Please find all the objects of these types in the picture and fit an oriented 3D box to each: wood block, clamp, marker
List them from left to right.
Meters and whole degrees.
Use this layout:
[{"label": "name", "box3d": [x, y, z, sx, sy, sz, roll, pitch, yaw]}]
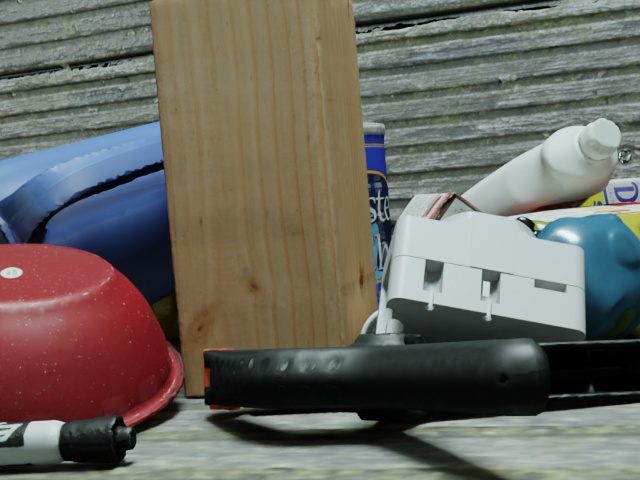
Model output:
[{"label": "marker", "box3d": [-0.133, 0.083, 0.428, 0.121, 0.020, 0.020, -4, 2, 9]}, {"label": "wood block", "box3d": [-0.025, -0.027, 0.578, 0.090, 0.206, 0.090, -4, 2, 16]}, {"label": "clamp", "box3d": [0.040, 0.058, 0.453, 0.210, 0.036, 0.164, -8, -10, 41]}]

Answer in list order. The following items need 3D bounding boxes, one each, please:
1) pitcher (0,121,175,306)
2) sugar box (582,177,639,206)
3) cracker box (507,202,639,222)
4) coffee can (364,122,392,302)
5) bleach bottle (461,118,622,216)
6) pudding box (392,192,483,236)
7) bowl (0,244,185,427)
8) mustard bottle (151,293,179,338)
[{"label": "pitcher", "box3d": [-0.133, -0.015, 0.709, 0.149, 0.145, 0.242, 15, 29, 38]}, {"label": "sugar box", "box3d": [0.263, -0.011, 1.005, 0.048, 0.093, 0.177, -7, 3, -30]}, {"label": "cracker box", "box3d": [0.231, 0.011, 0.810, 0.164, 0.072, 0.214, -6, 3, -12]}, {"label": "coffee can", "box3d": [-0.004, 0.001, 0.675, 0.103, 0.140, 0.103, -5, 2, 0]}, {"label": "bleach bottle", "box3d": [0.177, -0.034, 0.951, 0.102, 0.068, 0.251, -4, -22, -23]}, {"label": "pudding box", "box3d": [0.111, 0.013, 0.724, 0.113, 0.039, 0.090, 33, -6, -10]}, {"label": "bowl", "box3d": [-0.145, 0.041, 0.513, 0.162, 0.055, 0.162, 3, 17, -1]}, {"label": "mustard bottle", "box3d": [-0.088, 0.040, 0.848, 0.096, 0.058, 0.191, 21, 14, 21]}]
